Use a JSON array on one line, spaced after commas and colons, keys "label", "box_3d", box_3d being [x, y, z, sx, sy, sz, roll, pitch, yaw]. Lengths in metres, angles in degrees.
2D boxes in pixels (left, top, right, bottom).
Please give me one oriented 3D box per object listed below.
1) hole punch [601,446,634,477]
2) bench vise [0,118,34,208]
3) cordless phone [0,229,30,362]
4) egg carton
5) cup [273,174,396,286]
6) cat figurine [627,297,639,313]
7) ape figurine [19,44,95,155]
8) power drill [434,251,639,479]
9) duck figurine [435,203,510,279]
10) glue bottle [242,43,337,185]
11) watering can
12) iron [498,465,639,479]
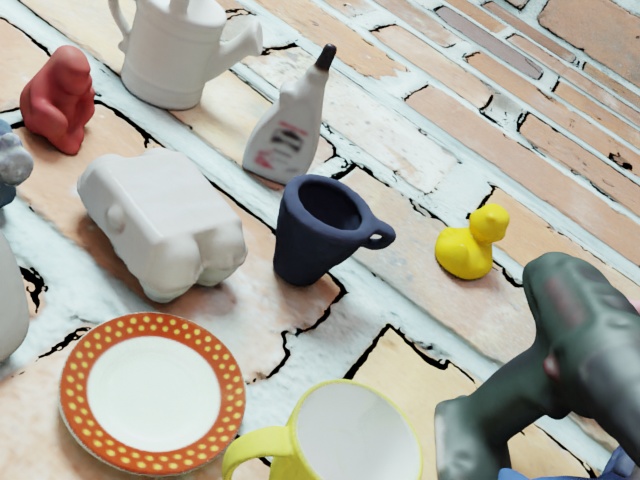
[{"label": "hole punch", "box_3d": [0.322, 0.228, 0.516, 0.101, 0.091, 0.108, -16, 57, -45]}, {"label": "bench vise", "box_3d": [-0.278, -0.134, 0.409, 0.207, 0.219, 0.121, 26, 37, -6]}, {"label": "cordless phone", "box_3d": [-0.233, 0.009, 0.304, 0.094, 0.185, 0.148, 42, 38, 15]}, {"label": "egg carton", "box_3d": [-0.138, -0.018, 0.499, 0.107, 0.069, 0.150, -20, 60, -47]}, {"label": "cup", "box_3d": [0.005, 0.002, 0.554, 0.118, 0.095, 0.091, 18, 38, -17]}, {"label": "cat figurine", "box_3d": [0.306, 0.106, 0.624, 0.067, 0.117, 0.128, 35, 37, 5]}, {"label": "ape figurine", "box_3d": [-0.245, -0.142, 0.549, 0.076, 0.092, 0.078, 37, 37, 8]}, {"label": "power drill", "box_3d": [0.173, 0.123, 0.436, 0.076, 0.208, 0.229, 23, 37, -10]}, {"label": "duck figurine", "box_3d": [0.194, -0.006, 0.702, 0.077, 0.086, 0.105, 44, 38, 17]}, {"label": "glue bottle", "box_3d": [-0.024, -0.140, 0.633, 0.078, 0.173, 0.037, 18, 38, -16]}, {"label": "watering can", "box_3d": [-0.152, -0.257, 0.662, 0.173, 0.194, 0.100, 8, 42, -28]}, {"label": "iron", "box_3d": [0.163, 0.249, 0.339, 0.118, 0.141, 0.258, 30, 36, -1]}]
